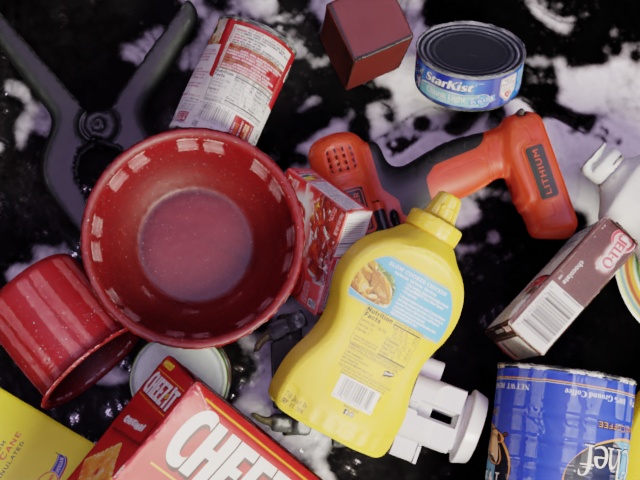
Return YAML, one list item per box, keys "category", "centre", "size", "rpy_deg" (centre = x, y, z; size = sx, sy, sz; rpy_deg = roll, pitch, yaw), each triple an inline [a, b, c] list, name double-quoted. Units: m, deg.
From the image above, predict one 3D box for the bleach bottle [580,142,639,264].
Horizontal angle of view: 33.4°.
- category: "bleach bottle"
  centre: [0.296, 0.025, 0.810]
  size: [0.251, 0.068, 0.102]
  rpy_deg: [43, 82, 5]

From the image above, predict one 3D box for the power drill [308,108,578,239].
- category: "power drill"
  centre: [0.098, -0.013, 0.830]
  size: [0.187, 0.057, 0.184]
  rpy_deg: [-16, 83, -6]

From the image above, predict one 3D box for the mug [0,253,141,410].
- category: "mug"
  centre: [-0.184, 0.059, 0.796]
  size: [0.081, 0.093, 0.117]
  rpy_deg: [48, 51, 10]

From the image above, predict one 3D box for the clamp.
- category: "clamp"
  centre: [-0.164, -0.094, 0.840]
  size: [0.164, 0.036, 0.210]
  rpy_deg: [-11, 84, -5]

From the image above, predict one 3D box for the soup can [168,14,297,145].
- category: "soup can"
  centre: [-0.068, -0.115, 0.833]
  size: [0.068, 0.068, 0.102]
  rpy_deg: [23, 81, 1]

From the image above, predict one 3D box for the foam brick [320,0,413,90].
- category: "foam brick"
  centre: [0.036, -0.160, 0.841]
  size: [0.051, 0.078, 0.053]
  rpy_deg: [-25, 85, -7]

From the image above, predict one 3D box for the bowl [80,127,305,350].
- category: "bowl"
  centre: [-0.093, 0.001, 0.790]
  size: [0.162, 0.055, 0.162]
  rpy_deg: [1, 83, -4]

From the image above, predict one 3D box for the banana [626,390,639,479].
- category: "banana"
  centre: [0.253, 0.178, 0.806]
  size: [0.070, 0.037, 0.198]
  rpy_deg: [-2, 66, 19]

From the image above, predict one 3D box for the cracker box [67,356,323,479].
- category: "cracker box"
  centre: [-0.107, 0.216, 0.741]
  size: [0.164, 0.072, 0.213]
  rpy_deg: [44, 80, -27]

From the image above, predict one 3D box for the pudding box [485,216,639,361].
- category: "pudding box"
  centre: [0.181, 0.039, 0.809]
  size: [0.039, 0.090, 0.113]
  rpy_deg: [44, 82, 6]

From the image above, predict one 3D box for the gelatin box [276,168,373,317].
- category: "gelatin box"
  centre: [-0.005, 0.001, 0.798]
  size: [0.073, 0.030, 0.089]
  rpy_deg: [39, 121, 40]

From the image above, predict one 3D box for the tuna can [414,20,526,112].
- category: "tuna can"
  centre: [0.117, -0.137, 0.840]
  size: [0.086, 0.034, 0.086]
  rpy_deg: [0, 40, -1]

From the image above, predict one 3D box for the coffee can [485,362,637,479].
- category: "coffee can"
  centre: [0.173, 0.167, 0.781]
  size: [0.103, 0.103, 0.140]
  rpy_deg: [9, 80, -1]

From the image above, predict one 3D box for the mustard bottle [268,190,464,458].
- category: "mustard bottle"
  centre: [0.048, 0.052, 0.764]
  size: [0.096, 0.058, 0.191]
  rpy_deg: [30, 88, -15]

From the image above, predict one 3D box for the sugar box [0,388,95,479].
- category: "sugar box"
  centre: [-0.242, 0.157, 0.775]
  size: [0.176, 0.048, 0.093]
  rpy_deg: [32, 67, -7]
